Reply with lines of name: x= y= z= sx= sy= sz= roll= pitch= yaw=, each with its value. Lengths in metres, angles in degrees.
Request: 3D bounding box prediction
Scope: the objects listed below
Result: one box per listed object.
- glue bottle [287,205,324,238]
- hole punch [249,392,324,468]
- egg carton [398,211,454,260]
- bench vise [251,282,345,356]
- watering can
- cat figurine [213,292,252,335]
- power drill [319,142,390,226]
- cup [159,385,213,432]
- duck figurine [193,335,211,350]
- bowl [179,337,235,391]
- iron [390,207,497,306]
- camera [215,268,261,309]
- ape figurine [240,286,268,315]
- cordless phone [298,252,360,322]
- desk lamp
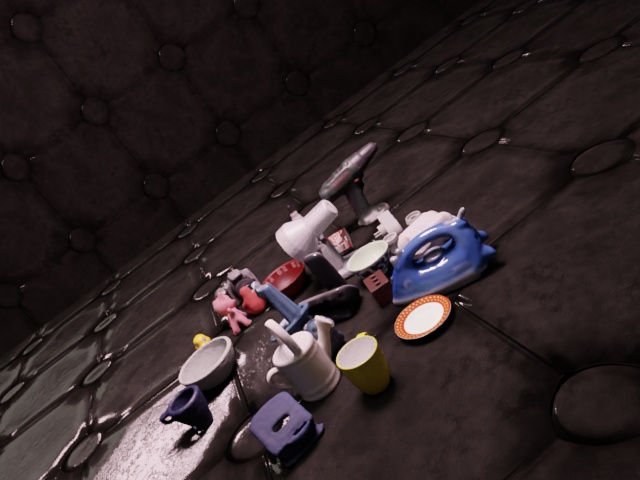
glue bottle: x=-0.055 y=-0.042 z=1.830 sx=0.078 sy=0.173 sz=0.037 roll=-37 pitch=21 yaw=-3
hole punch: x=-0.066 y=0.362 z=1.107 sx=0.109 sy=0.091 sz=0.100 roll=-43 pitch=23 yaw=-19
egg carton: x=0.267 y=-0.011 z=1.424 sx=0.150 sy=0.069 sz=0.107 roll=-43 pitch=22 yaw=-18
bench vise: x=-0.052 y=0.169 z=1.314 sx=0.206 sy=0.220 sz=0.121 roll=-20 pitch=26 yaw=34
watering can: x=-0.044 y=0.233 z=1.202 sx=0.100 sy=0.194 sz=0.173 roll=-9 pitch=34 yaw=49
cat figurine: x=-0.272 y=0.208 z=1.704 sx=0.067 sy=0.118 sz=0.127 roll=-40 pitch=22 yaw=-11
power drill: x=0.122 y=-0.158 z=1.757 sx=0.229 sy=0.209 sz=0.075 roll=-34 pitch=21 yaw=3
cup: x=-0.309 y=0.416 z=1.355 sx=0.118 sy=0.095 sz=0.091 roll=-37 pitch=21 yaw=-4
duck figurine: x=-0.324 y=0.303 z=1.627 sx=0.077 sy=0.086 sz=0.104 roll=-39 pitch=21 yaw=-8
bowl: x=-0.283 y=0.338 z=1.507 sx=0.167 sy=0.075 sz=0.167 roll=-30 pitch=22 yaw=14
iron: x=0.243 y=0.038 z=1.255 sx=0.258 sy=0.142 sz=0.118 roll=-30 pitch=22 yaw=15
camera: x=-0.255 y=0.157 z=1.810 sx=0.143 sy=0.101 sz=0.136 roll=-41 pitch=22 yaw=-13
ape figurine: x=-0.203 y=0.175 z=1.708 sx=0.078 sy=0.092 sz=0.076 roll=-33 pitch=21 yaw=7
cordless phone: x=-0.002 y=0.113 z=1.405 sx=0.147 sy=0.185 sz=0.094 roll=-25 pitch=24 yaw=24
desk lamp: x=0.014 y=0.006 z=1.567 sx=0.203 sy=0.214 sz=0.118 roll=-30 pitch=22 yaw=14
